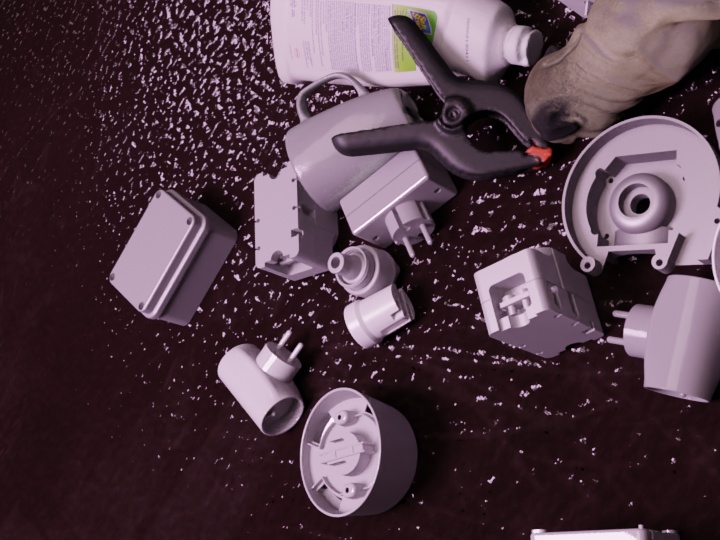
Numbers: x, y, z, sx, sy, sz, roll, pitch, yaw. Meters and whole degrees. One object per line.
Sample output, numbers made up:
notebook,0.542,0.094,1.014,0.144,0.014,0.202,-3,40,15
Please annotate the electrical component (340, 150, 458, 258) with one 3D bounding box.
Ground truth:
electrical component,0.038,-0.046,0.886,0.083,0.047,0.075,-37,57,24

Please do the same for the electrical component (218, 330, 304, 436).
electrical component,-0.077,0.090,0.937,0.079,0.043,0.077,-55,51,11

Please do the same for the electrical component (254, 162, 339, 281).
electrical component,-0.056,-0.042,0.954,0.050,0.056,0.089,-17,66,34

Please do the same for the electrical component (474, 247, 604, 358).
electrical component,0.127,0.021,0.766,0.050,0.089,0.055,-27,61,29

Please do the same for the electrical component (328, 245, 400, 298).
electrical component,0.000,0.000,0.891,0.043,0.062,0.043,-12,71,38

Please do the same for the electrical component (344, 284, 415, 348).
electrical component,0.017,0.037,0.883,0.046,0.040,0.040,-30,59,22

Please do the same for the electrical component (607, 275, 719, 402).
electrical component,0.205,0.044,0.727,0.079,0.043,0.077,8,81,40

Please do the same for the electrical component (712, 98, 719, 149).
electrical component,0.282,-0.088,0.708,0.079,0.044,0.077,-25,62,30

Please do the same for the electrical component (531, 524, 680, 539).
electrical component,0.156,0.202,0.704,0.096,0.062,0.061,-13,68,35

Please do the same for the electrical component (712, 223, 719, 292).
electrical component,0.277,-0.003,0.671,0.099,0.064,0.099,-13,68,35

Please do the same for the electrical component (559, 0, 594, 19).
electrical component,0.189,-0.226,0.826,0.055,0.048,0.066,-3,74,46

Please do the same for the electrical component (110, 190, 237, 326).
electrical component,-0.183,-0.013,1.045,0.078,0.057,0.113,37,100,40

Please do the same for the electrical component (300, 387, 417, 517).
electrical component,-0.005,0.145,0.848,0.099,0.064,0.099,-13,68,35
